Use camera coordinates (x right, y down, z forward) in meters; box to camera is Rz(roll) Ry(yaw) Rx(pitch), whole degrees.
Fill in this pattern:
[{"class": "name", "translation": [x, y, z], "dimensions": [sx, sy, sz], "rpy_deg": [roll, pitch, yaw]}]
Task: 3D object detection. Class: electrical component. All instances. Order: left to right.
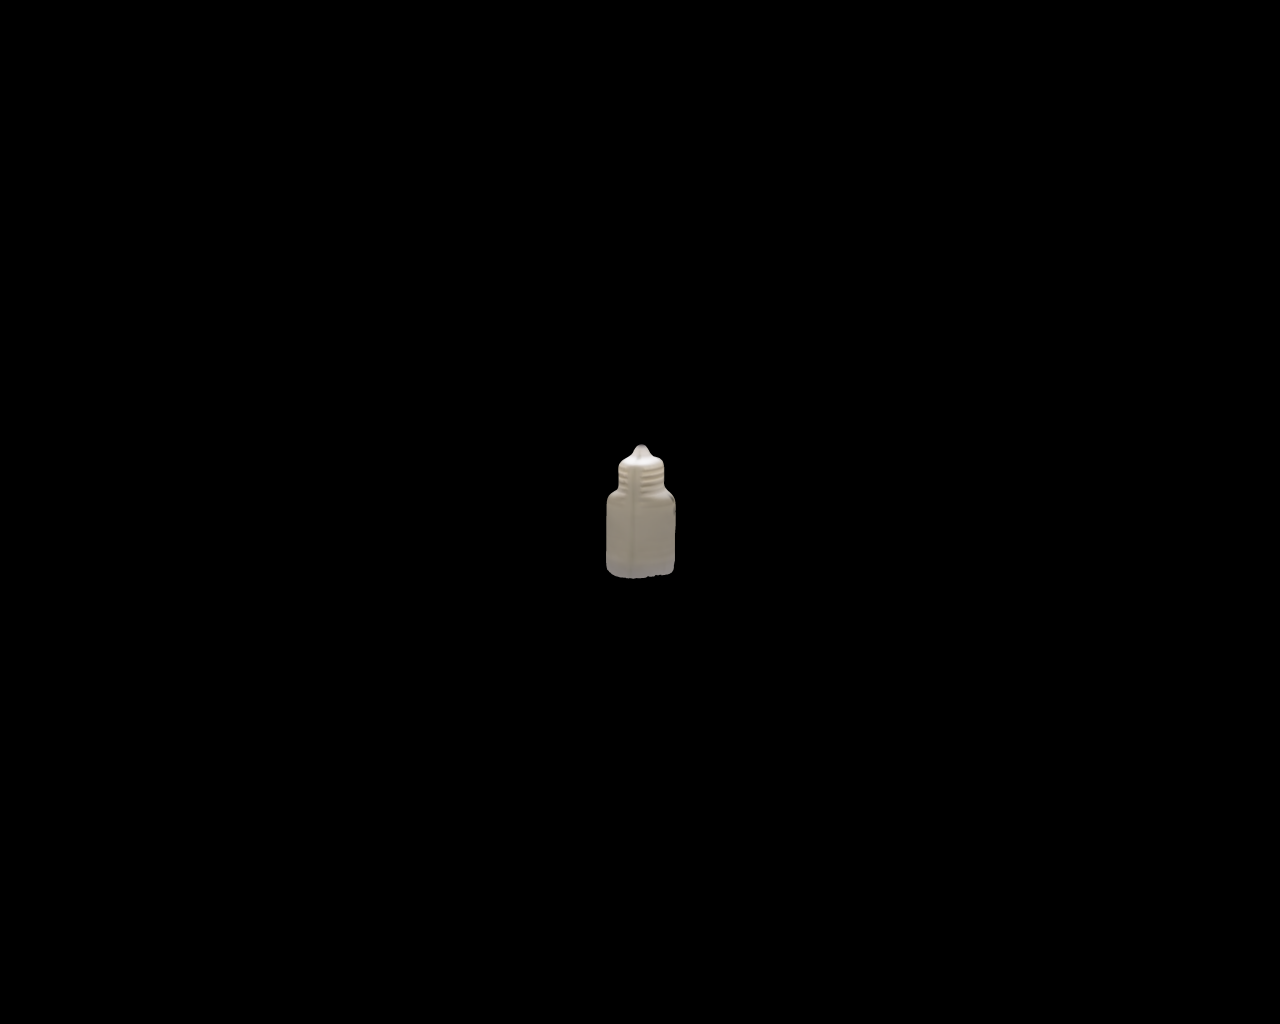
[{"class": "electrical component", "translation": [0.001, -0.003, 0.650], "dimensions": [0.043, 0.080, 0.043], "rpy_deg": [0, 11, 0]}]
